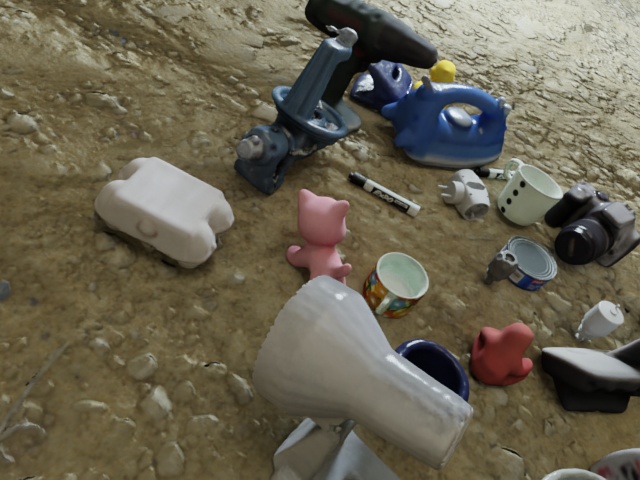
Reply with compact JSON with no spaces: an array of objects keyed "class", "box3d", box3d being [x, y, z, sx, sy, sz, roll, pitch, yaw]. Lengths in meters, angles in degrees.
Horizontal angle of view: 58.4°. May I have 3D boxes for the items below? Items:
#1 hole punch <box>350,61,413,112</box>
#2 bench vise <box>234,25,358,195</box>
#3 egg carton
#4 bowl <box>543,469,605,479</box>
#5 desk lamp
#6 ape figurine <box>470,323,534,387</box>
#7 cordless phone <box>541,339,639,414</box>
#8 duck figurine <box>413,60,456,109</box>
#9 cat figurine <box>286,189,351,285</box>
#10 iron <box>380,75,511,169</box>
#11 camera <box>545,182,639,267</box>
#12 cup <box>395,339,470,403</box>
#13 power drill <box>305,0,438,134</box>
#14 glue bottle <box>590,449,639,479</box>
[{"class":"hole punch","box3d":[0.122,-0.293,1.040,0.101,0.091,0.109,27,45,-2]},{"class":"bench vise","box3d":[-0.019,-0.169,0.775,0.121,0.219,0.207,27,45,-1]},{"class":"egg carton","box3d":[-0.184,-0.033,0.684,0.150,0.069,0.107,27,45,-1]},{"class":"bowl","box3d":[0.264,0.327,0.579,0.168,0.074,0.167,13,47,-15]},{"class":"desk lamp","box3d":[0.029,0.160,0.515,0.203,0.213,0.118,41,47,12]},{"class":"ape figurine","box3d":[0.234,0.137,0.718,0.076,0.092,0.077,-16,60,-35]},{"class":"cordless phone","box3d":[0.389,0.141,0.723,0.148,0.185,0.094,4,50,-22]},{"class":"duck figurine","box3d":[0.227,-0.302,1.101,0.077,0.086,0.104,23,45,-5]},{"class":"cat figurine","box3d":[0.007,0.003,0.709,0.067,0.117,0.127,-3,53,-27]},{"class":"iron","box3d":[0.244,-0.210,0.990,0.259,0.141,0.118,2,51,-24]},{"class":"camera","box3d":[0.445,-0.023,0.952,0.137,0.100,0.143,-20,62,-36]},{"class":"cup","box3d":[0.102,0.179,0.616,0.092,0.095,0.117,11,48,-17]},{"class":"power drill","box3d":[0.058,-0.277,0.913,0.229,0.208,0.076,42,47,13]},{"class":"glue bottle","box3d":[0.370,0.255,0.623,0.037,0.173,0.078,10,48,-17]}]
